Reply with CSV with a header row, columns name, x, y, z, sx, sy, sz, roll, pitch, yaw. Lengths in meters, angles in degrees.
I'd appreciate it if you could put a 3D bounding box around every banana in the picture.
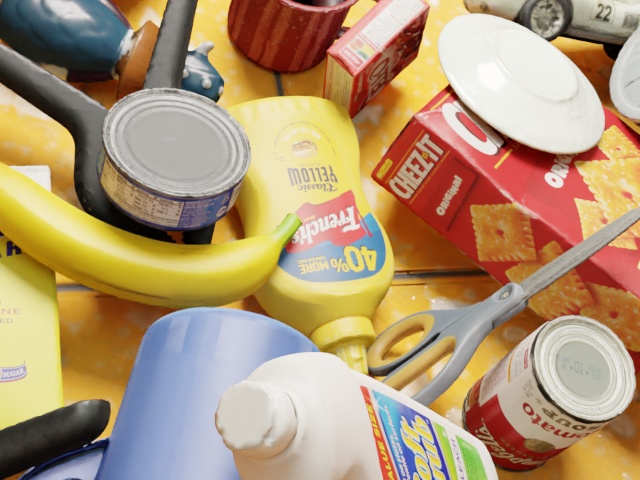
name,x,y,z,sx,sy,sz,roll,pitch,yaw
banana,-0.109,0.003,0.617,0.197,0.037,0.069,11,55,-14

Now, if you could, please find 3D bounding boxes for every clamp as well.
name,x,y,z,sx,sy,sz,roll,pitch,yaw
clamp,-0.180,0.110,0.513,0.120,0.039,0.171,27,82,32
clamp,-0.128,-0.071,0.666,0.164,0.036,0.210,-15,88,-12

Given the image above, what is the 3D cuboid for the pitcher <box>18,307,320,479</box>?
name,x,y,z,sx,sy,sz,roll,pitch,yaw
pitcher,-0.074,0.157,0.540,0.145,0.149,0.242,-11,51,28

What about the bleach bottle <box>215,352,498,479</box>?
name,x,y,z,sx,sy,sz,roll,pitch,yaw
bleach bottle,0.025,0.121,0.528,0.068,0.250,0.102,-16,63,21

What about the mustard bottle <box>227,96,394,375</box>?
name,x,y,z,sx,sy,sz,roll,pitch,yaw
mustard bottle,-0.004,0.001,0.684,0.096,0.058,0.191,-5,64,-26

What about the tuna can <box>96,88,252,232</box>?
name,x,y,z,sx,sy,sz,roll,pitch,yaw
tuna can,-0.085,-0.046,0.616,0.086,0.034,0.086,11,47,-12

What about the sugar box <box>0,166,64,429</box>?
name,x,y,z,sx,sy,sz,roll,pitch,yaw
sugar box,-0.197,0.040,0.610,0.093,0.048,0.176,-2,64,-19

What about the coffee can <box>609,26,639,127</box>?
name,x,y,z,sx,sy,sz,roll,pitch,yaw
coffee can,0.296,-0.098,0.778,0.140,0.103,0.102,30,55,-28

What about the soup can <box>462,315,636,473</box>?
name,x,y,z,sx,sy,sz,roll,pitch,yaw
soup can,0.138,0.095,0.652,0.068,0.102,0.068,8,61,-14

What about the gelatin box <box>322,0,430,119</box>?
name,x,y,z,sx,sy,sz,roll,pitch,yaw
gelatin box,0.038,-0.128,0.738,0.030,0.089,0.073,44,79,9

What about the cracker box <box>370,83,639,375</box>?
name,x,y,z,sx,sy,sz,roll,pitch,yaw
cracker box,0.166,-0.031,0.727,0.214,0.072,0.164,41,43,6

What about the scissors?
name,x,y,z,sx,sy,sz,roll,pitch,yaw
scissors,0.101,0.037,0.654,0.201,0.096,0.016,-41,113,-7

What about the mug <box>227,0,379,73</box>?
name,x,y,z,sx,sy,sz,roll,pitch,yaw
mug,-0.008,-0.171,0.762,0.117,0.082,0.093,10,60,-13
